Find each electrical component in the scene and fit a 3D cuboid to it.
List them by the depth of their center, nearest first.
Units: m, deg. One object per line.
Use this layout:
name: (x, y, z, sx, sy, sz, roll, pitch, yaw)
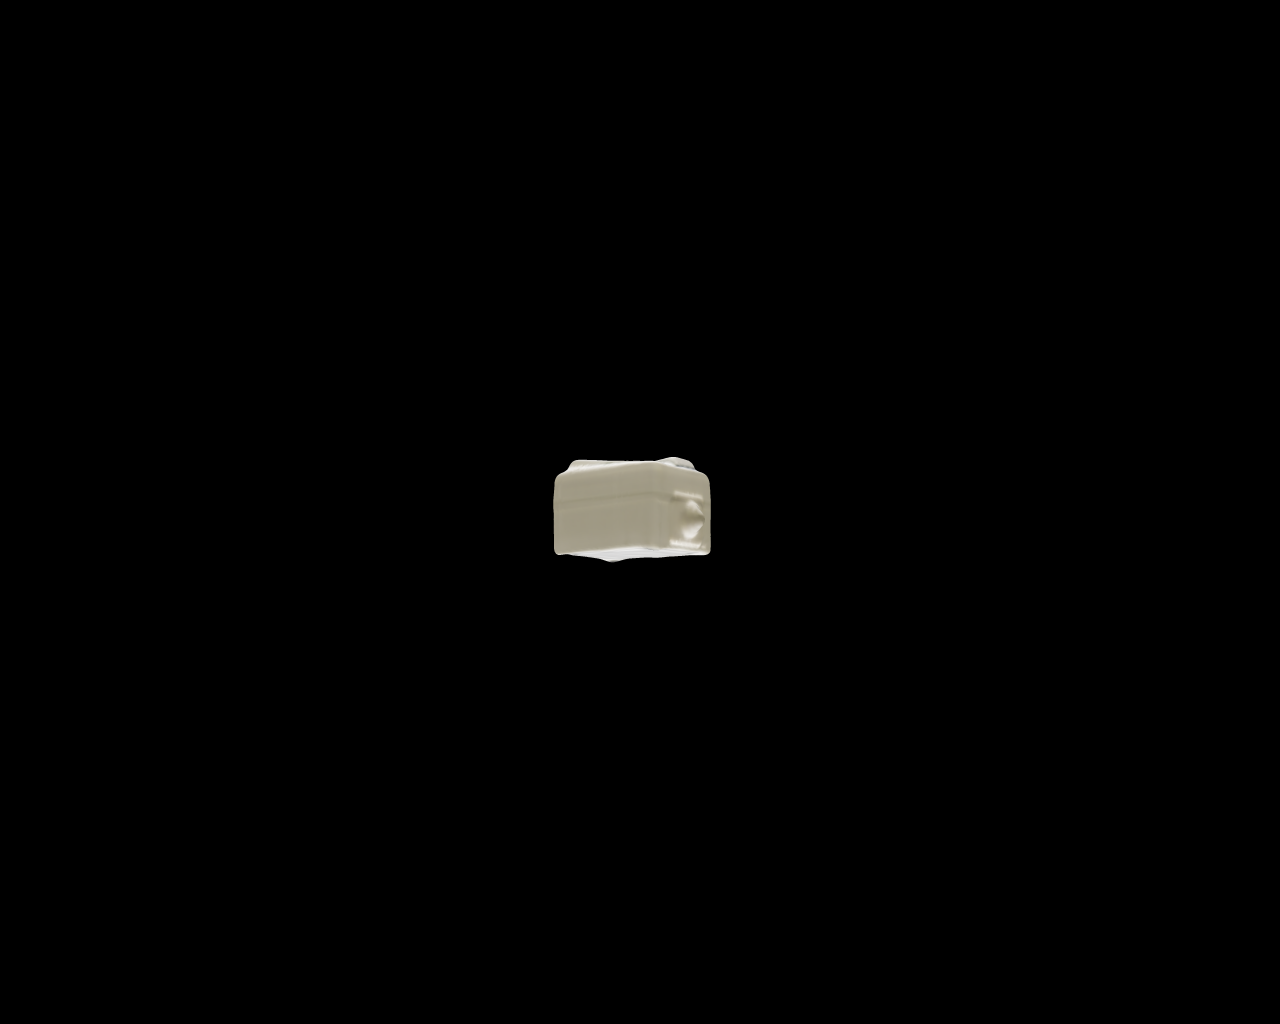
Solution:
electrical component: (0.001, -0.003, 0.650, 0.096, 0.061, 0.062, -5, -9, 36)
